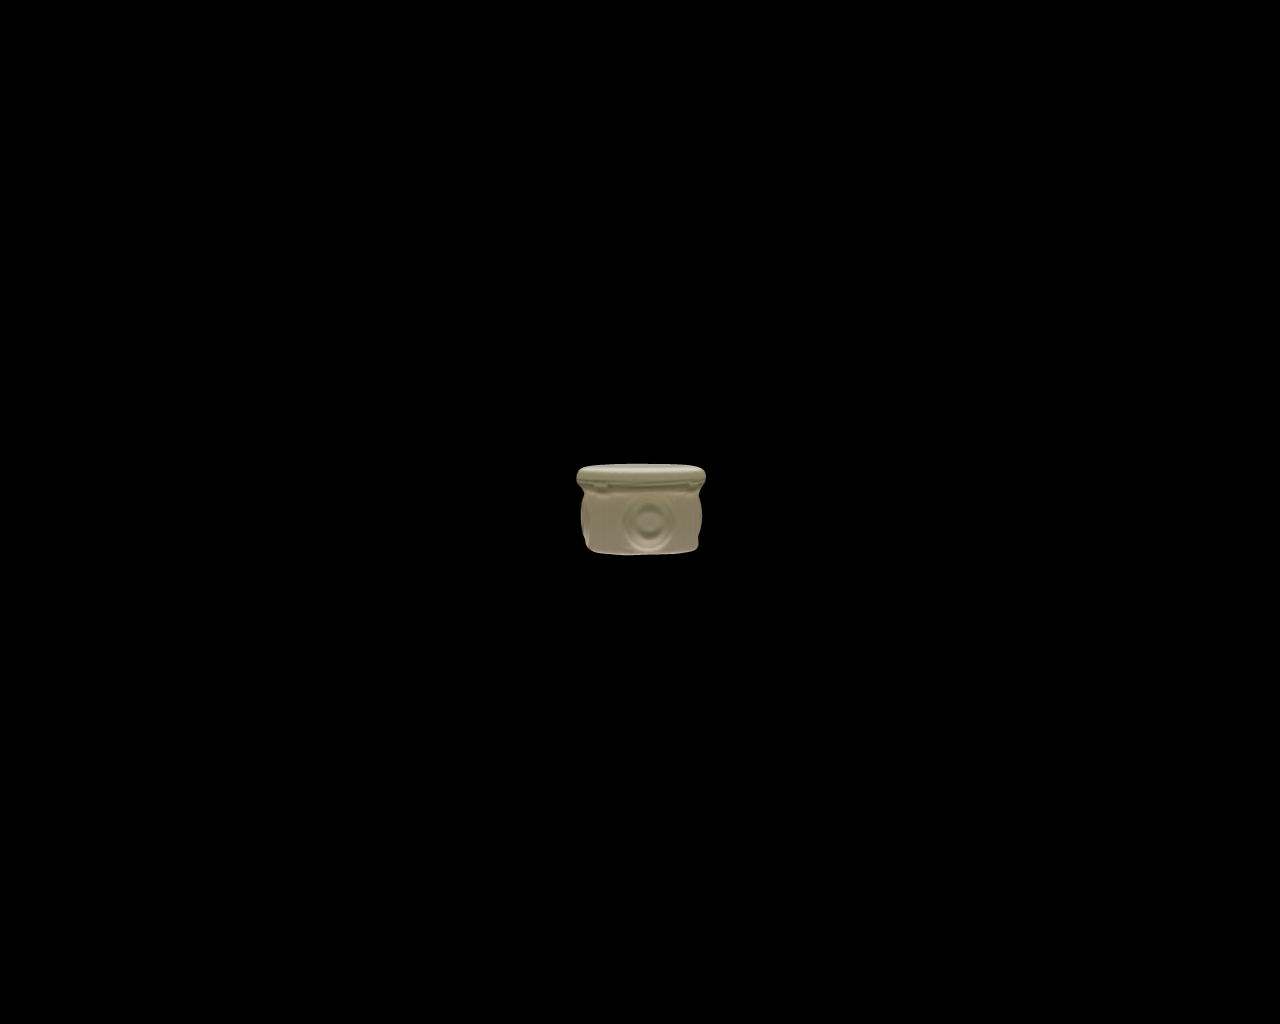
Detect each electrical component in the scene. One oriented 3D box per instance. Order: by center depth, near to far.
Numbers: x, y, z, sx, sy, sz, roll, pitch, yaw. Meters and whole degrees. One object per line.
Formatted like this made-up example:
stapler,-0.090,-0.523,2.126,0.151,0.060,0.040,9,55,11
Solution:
electrical component,0.001,-0.003,0.650,0.080,0.051,0.080,0,5,0
